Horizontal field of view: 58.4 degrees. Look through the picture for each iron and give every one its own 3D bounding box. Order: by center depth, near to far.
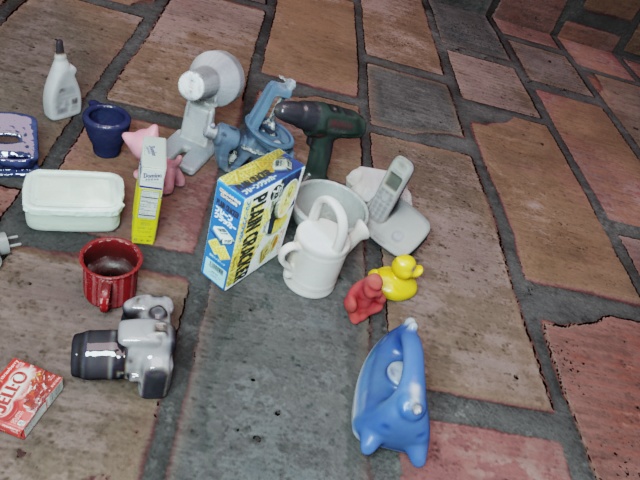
[{"bbox_3d":[0.126,0.204,0.886,0.118,0.141,0.258,15,40,-5],"label":"iron"}]

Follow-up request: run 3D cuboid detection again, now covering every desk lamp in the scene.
[{"bbox_3d":[-0.254,-0.283,1.224,0.118,0.213,0.203,22,40,2],"label":"desk lamp"}]

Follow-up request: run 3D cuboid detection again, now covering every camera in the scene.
[{"bbox_3d":[-0.279,0.144,0.818,0.137,0.101,0.143,3,43,-19],"label":"camera"}]

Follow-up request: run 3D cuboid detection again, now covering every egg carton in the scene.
[{"bbox_3d":[0.133,-0.111,1.302,0.150,0.069,0.107,7,41,-15],"label":"egg carton"}]

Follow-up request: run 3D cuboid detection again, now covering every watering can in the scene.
[{"bbox_3d":[0.008,0.002,1.025,0.100,0.194,0.173,36,42,19],"label":"watering can"}]

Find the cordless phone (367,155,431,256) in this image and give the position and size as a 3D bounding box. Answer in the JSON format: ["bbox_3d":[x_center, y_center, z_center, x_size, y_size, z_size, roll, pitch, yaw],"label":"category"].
[{"bbox_3d":[0.169,-0.068,1.178,0.147,0.185,0.094,39,43,21],"label":"cordless phone"}]

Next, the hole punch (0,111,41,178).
[{"bbox_3d":[-0.578,-0.177,1.065,0.109,0.091,0.101,-4,45,-26],"label":"hole punch"}]

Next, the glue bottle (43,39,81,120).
[{"bbox_3d":[-0.540,-0.338,1.199,0.037,0.173,0.078,36,42,19],"label":"glue bottle"}]

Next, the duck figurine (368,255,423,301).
[{"bbox_3d":[0.148,0.064,1.097,0.105,0.086,0.077,8,41,-14],"label":"duck figurine"}]

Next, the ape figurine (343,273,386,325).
[{"bbox_3d":[0.085,0.097,1.029,0.078,0.092,0.076,11,40,-10],"label":"ape figurine"}]

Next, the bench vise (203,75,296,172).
[{"bbox_3d":[-0.133,-0.242,1.222,0.208,0.220,0.121,-18,52,-37],"label":"bench vise"}]

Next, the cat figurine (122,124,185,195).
[{"bbox_3d":[-0.328,-0.170,1.140,0.127,0.118,0.067,27,40,9],"label":"cat figurine"}]

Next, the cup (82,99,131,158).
[{"bbox_3d":[-0.443,-0.224,1.171,0.092,0.095,0.117,-22,55,-39],"label":"cup"}]

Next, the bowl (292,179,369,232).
[{"bbox_3d":[0.012,-0.047,1.175,0.167,0.075,0.167,12,40,-10],"label":"bowl"}]

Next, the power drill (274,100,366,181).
[{"bbox_3d":[-0.014,-0.208,1.242,0.230,0.208,0.075,-11,48,-32],"label":"power drill"}]
